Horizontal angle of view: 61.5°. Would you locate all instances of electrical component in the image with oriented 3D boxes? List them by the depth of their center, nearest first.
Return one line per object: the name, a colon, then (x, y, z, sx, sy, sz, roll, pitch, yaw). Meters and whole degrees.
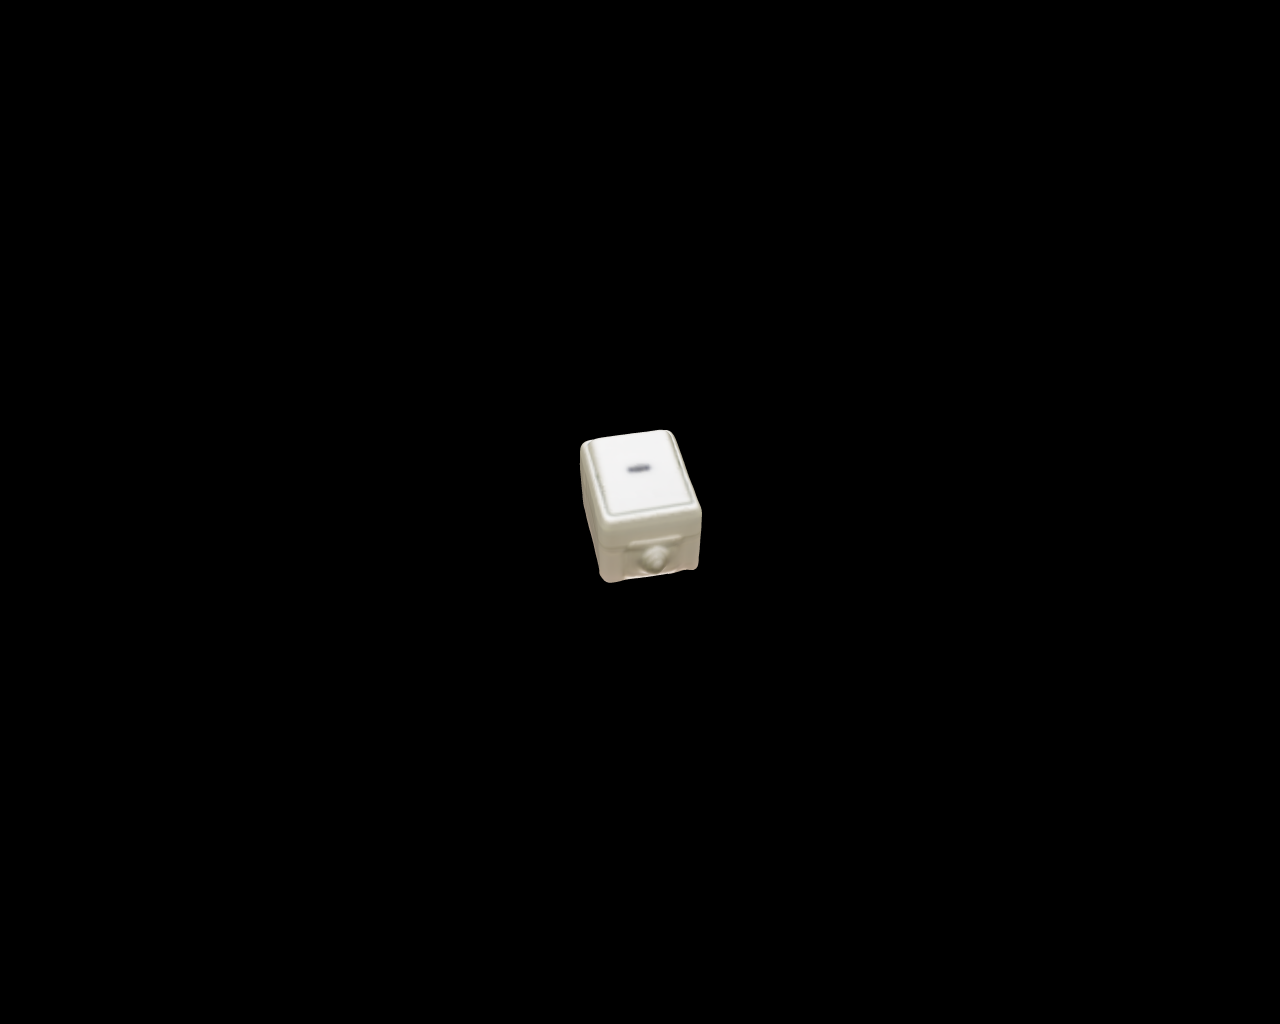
electrical component: (0.001, -0.003, 0.650, 0.062, 0.061, 0.096, -8, 44, -8)
